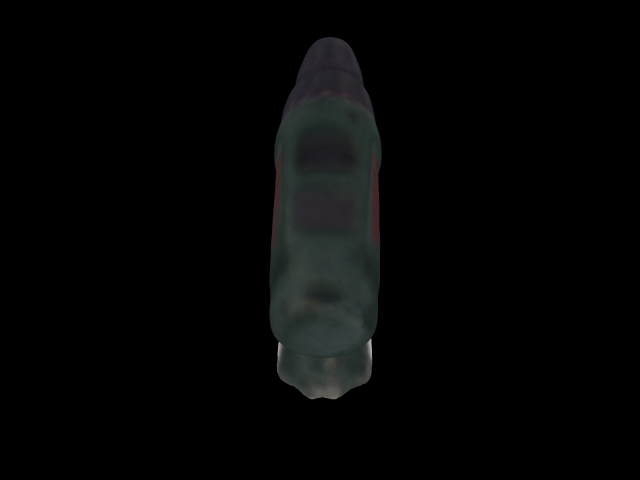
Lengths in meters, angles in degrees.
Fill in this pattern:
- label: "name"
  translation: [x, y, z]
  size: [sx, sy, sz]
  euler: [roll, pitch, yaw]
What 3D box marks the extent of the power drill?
- label: "power drill"
  translation: [0.004, 0.001, 0.400]
  size: [0.075, 0.208, 0.229]
  euler: [0, 43, 0]
